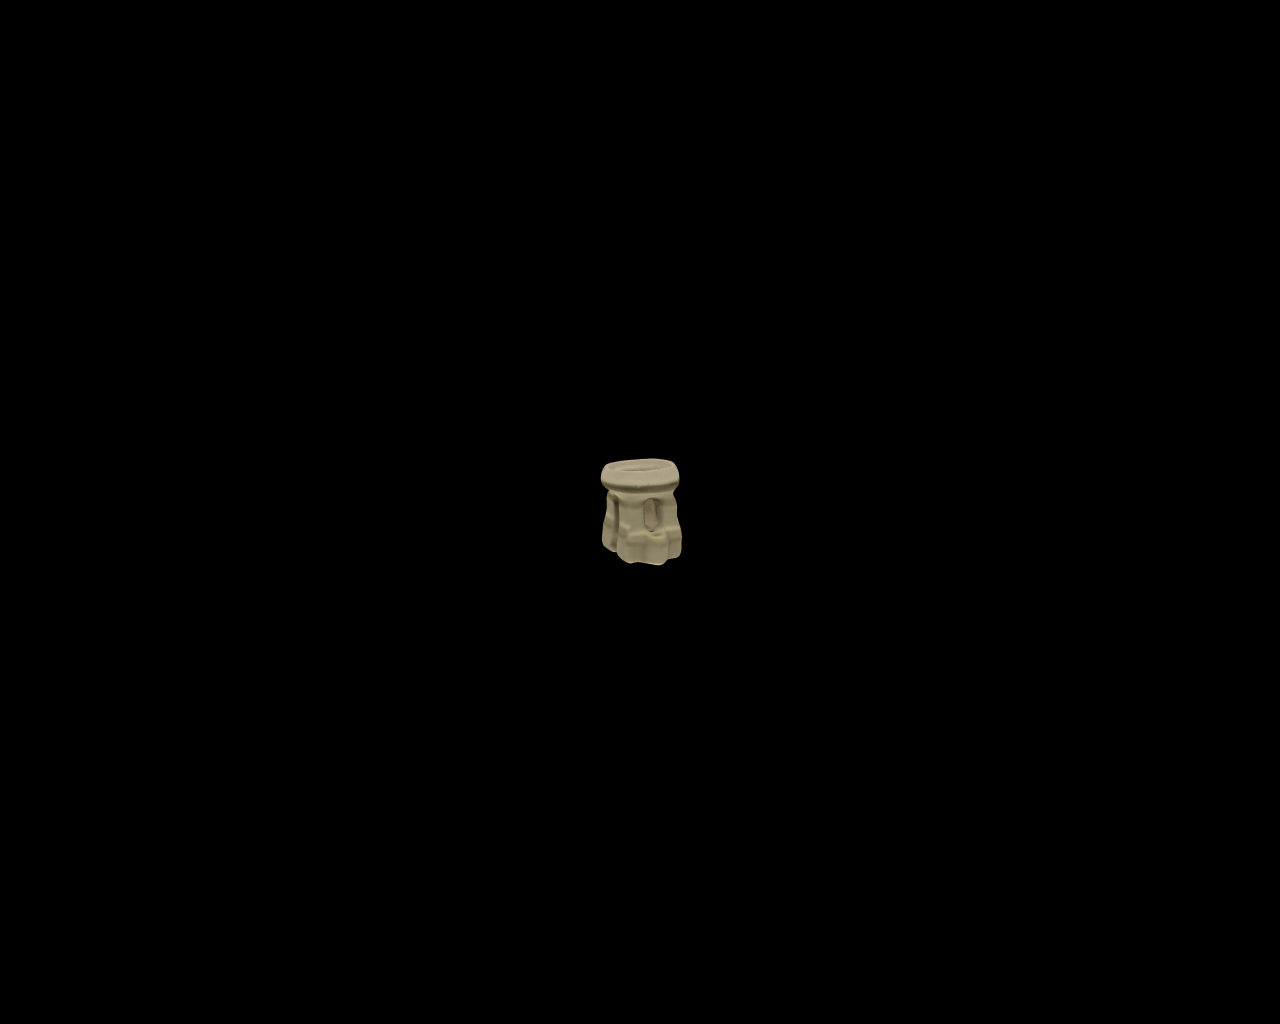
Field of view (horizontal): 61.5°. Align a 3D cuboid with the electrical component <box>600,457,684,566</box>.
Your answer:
[{"bbox_3d":[0.001,-0.003,0.650,0.048,0.055,0.066,-6,15,-23],"label":"electrical component"}]
